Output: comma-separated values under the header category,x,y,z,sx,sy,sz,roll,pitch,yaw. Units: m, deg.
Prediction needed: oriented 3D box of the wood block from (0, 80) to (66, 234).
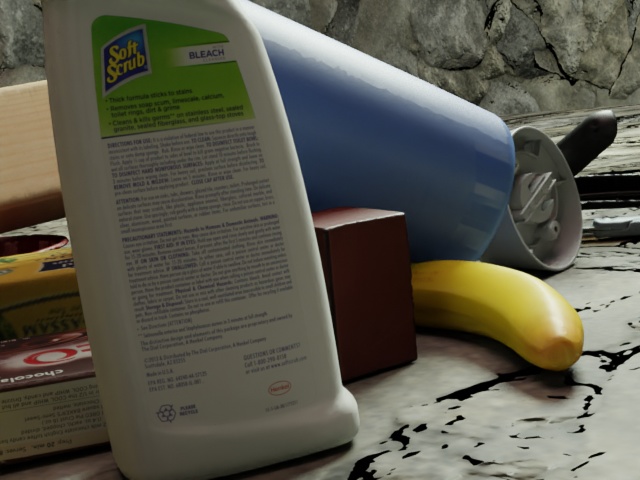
category,x,y,z,sx,sy,sz,roll,pitch,yaw
wood block,-0.187,-0.073,0.834,0.205,0.091,0.090,-17,-6,-35

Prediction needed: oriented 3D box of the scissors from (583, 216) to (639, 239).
category,x,y,z,sx,sy,sz,roll,pitch,yaw
scissors,0.234,-0.013,0.820,0.202,0.016,0.096,-1,9,34

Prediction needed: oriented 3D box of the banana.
category,x,y,z,sx,sy,sz,roll,pitch,yaw
banana,0.076,0.038,0.553,0.069,0.037,0.198,-31,18,-28

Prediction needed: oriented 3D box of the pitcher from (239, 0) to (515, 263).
category,x,y,z,sx,sy,sz,roll,pitch,yaw
pitcher,-0.017,-0.065,0.622,0.242,0.149,0.145,18,-20,-18

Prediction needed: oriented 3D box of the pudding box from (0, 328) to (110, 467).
category,x,y,z,sx,sy,sz,roll,pitch,yaw
pudding box,-0.102,0.065,0.491,0.113,0.039,0.090,-10,9,-20

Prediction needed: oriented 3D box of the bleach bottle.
category,x,y,z,sx,sy,sz,roll,pitch,yaw
bleach bottle,-0.050,-0.038,0.414,0.102,0.251,0.068,-10,9,-20

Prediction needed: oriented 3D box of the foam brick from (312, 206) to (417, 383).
category,x,y,z,sx,sy,sz,roll,pitch,yaw
foam brick,0.011,0.026,0.532,0.051,0.078,0.053,-11,9,-33

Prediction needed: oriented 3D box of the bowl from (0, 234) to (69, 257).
category,x,y,z,sx,sy,sz,roll,pitch,yaw
bowl,-0.259,0.036,0.771,0.162,0.055,0.162,-7,8,1

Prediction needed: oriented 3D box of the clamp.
category,x,y,z,sx,sy,sz,roll,pitch,yaw
clamp,0.171,-0.042,0.828,0.210,0.036,0.164,-13,-24,32
